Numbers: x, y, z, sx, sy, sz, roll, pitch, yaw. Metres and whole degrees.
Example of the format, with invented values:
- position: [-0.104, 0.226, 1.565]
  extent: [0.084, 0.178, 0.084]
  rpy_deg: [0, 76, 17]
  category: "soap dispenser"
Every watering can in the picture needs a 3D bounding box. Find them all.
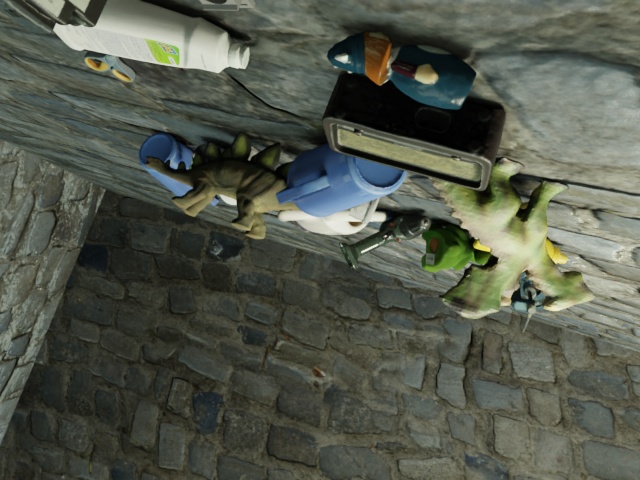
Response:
- position: [0.004, -0.066, 1.303]
  extent: [0.348, 0.104, 0.224]
  rpy_deg: [0, -178, -34]
  category: "watering can"

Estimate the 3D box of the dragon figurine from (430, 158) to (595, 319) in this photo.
- position: [0.265, 0.007, 0.813]
  extent: [0.409, 0.244, 0.122]
  rpy_deg: [18, 176, -13]
  category: "dragon figurine"

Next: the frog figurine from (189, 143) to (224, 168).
- position: [-0.227, -0.182, 1.252]
  extent: [0.161, 0.121, 0.138]
  rpy_deg: [-19, -156, -33]
  category: "frog figurine"
